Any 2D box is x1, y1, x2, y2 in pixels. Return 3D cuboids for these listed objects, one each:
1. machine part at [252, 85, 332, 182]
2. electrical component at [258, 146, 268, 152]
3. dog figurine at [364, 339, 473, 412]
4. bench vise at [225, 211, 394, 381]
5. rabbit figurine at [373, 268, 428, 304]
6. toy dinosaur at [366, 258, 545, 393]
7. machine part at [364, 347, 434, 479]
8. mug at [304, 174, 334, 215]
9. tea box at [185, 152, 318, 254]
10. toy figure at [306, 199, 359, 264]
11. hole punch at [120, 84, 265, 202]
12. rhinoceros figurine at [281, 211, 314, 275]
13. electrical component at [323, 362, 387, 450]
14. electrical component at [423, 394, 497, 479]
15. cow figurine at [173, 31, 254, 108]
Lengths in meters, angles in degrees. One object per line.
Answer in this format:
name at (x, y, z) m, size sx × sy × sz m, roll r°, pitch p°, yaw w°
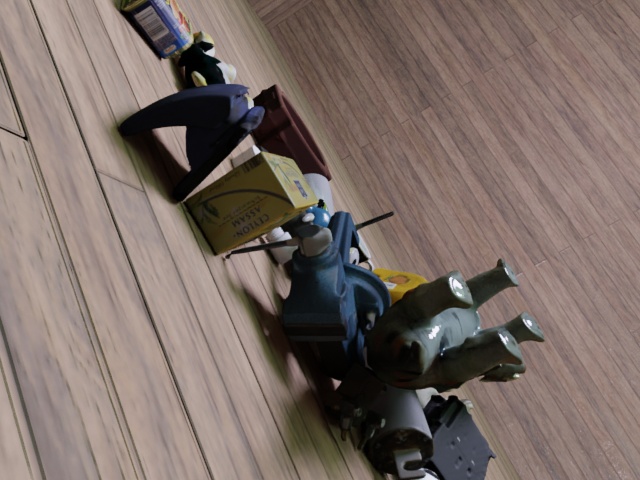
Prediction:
machine part at (-0.067, -0.203, 1.113) m, size 0.201 × 0.087 × 0.201 m, roll 51°, pitch 13°, yaw -34°
electrical component at (-0.093, -0.131, 0.950) m, size 0.063 × 0.021 × 0.094 m, roll 61°, pitch 9°, yaw 10°
dog figurine at (0.123, 0.224, 0.825) m, size 0.190 × 0.121 × 0.172 m, roll 42°, pitch 12°, yaw -16°
bench vise at (0.016, 0.039, 0.639) m, size 0.241 × 0.129 × 0.223 m, roll -75°, pitch 145°, yaw -49°
rabbit figurine at (0.146, 0.147, 0.938) m, size 0.122 × 0.163 × 0.173 m, roll -47°, pitch 141°, yaw -71°
toy dinosaur at (0.125, 0.114, 0.599) m, size 0.404 × 0.192 × 0.131 m, roll 8°, pitch 50°, yaw -51°
machine part at (0.089, 0.211, 0.696) m, size 0.079 × 0.079 × 0.243 m, roll 55°, pitch 11°, yaw -23°
mug at (-0.010, -0.049, 0.990) m, size 0.109 × 0.081 × 0.107 m, roll 57°, pitch 19°, yaw -53°
tea box at (-0.067, -0.043, 0.603) m, size 0.068 × 0.098 × 0.169 m, roll 58°, pitch 11°, yaw -2°
toy figure at (0.001, -0.005, 0.885) m, size 0.180 × 0.082 × 0.089 m, roll 49°, pitch 16°, yaw -38°
hole punch at (-0.120, -0.116, 0.529) m, size 0.092 × 0.116 × 0.142 m, roll 49°, pitch 12°, yaw -14°
rhinoceros figurine at (-0.001, 0.045, 0.777) m, size 0.190 × 0.073 × 0.112 m, roll 62°, pitch 21°, yaw 5°
electrical component at (0.044, 0.182, 0.591) m, size 0.045 × 0.078 × 0.102 m, roll 33°, pitch -14°, yaw 35°
electrical component at (0.165, 0.293, 0.717) m, size 0.134 × 0.058 × 0.114 m, roll -43°, pitch 102°, yaw -37°
cow figurine at (-0.170, -0.244, 0.785) m, size 0.167 × 0.068 × 0.098 m, roll 61°, pitch 16°, yaw 16°
